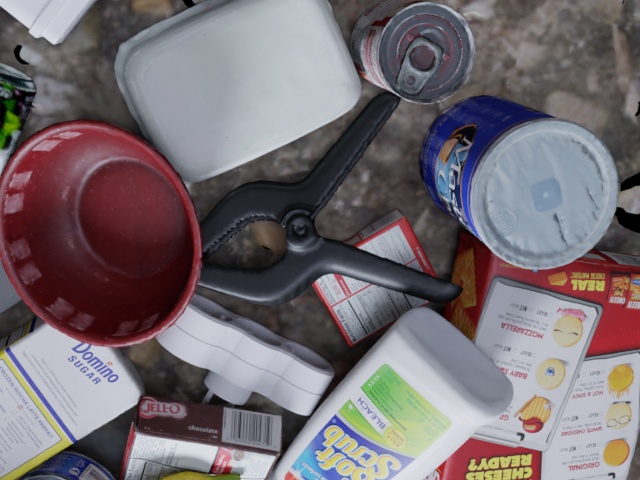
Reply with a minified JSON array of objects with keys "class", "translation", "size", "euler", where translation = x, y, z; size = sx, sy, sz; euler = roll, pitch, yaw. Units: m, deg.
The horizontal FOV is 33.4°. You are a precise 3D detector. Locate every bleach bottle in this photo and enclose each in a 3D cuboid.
[{"class":"bleach bottle","translation":[0.032,0.169,0.815],"size":[0.102,0.068,0.251],"euler":[43,120,13]}]

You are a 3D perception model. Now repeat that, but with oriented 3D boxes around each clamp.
[{"class":"clamp","translation":[-0.005,0.001,0.793],"size":[0.210,0.036,0.164],"euler":[-24,79,1]}]

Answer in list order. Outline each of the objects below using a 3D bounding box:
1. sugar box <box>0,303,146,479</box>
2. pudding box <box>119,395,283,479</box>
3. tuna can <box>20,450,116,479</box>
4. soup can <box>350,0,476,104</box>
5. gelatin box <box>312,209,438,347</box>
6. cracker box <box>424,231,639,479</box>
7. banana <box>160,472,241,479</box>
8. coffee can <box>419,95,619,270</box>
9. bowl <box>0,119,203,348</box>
[{"class":"sugar box","translation":[-0.230,0.124,0.805],"size":[0.176,0.048,0.093],"euler":[-32,107,-4]},{"class":"pudding box","translation":[-0.093,0.164,0.821],"size":[0.113,0.039,0.090],"euler":[12,137,-11]},{"class":"tuna can","translation":[-0.195,0.207,0.821],"size":[0.086,0.033,0.086],"euler":[5,112,13]},{"class":"soup can","translation":[0.063,-0.136,0.756],"size":[0.068,0.102,0.068],"euler":[-2,104,-9]},{"class":"gelatin box","translation":[0.042,0.030,0.833],"size":[0.089,0.030,0.073],"euler":[-29,108,1]},{"class":"cracker box","translation":[0.174,0.109,0.850],"size":[0.164,0.072,0.214],"euler":[7,103,-17]},{"class":"banana","translation":[-0.135,0.248,0.794],"size":[0.069,0.037,0.198],"euler":[30,94,2]},{"class":"coffee can","translation":[0.139,-0.046,0.772],"size":[0.102,0.140,0.103],"euler":[-2,105,-9]},{"class":"bowl","translation":[-0.146,-0.009,0.750],"size":[0.162,0.055,0.162],"euler":[5,107,18]}]
